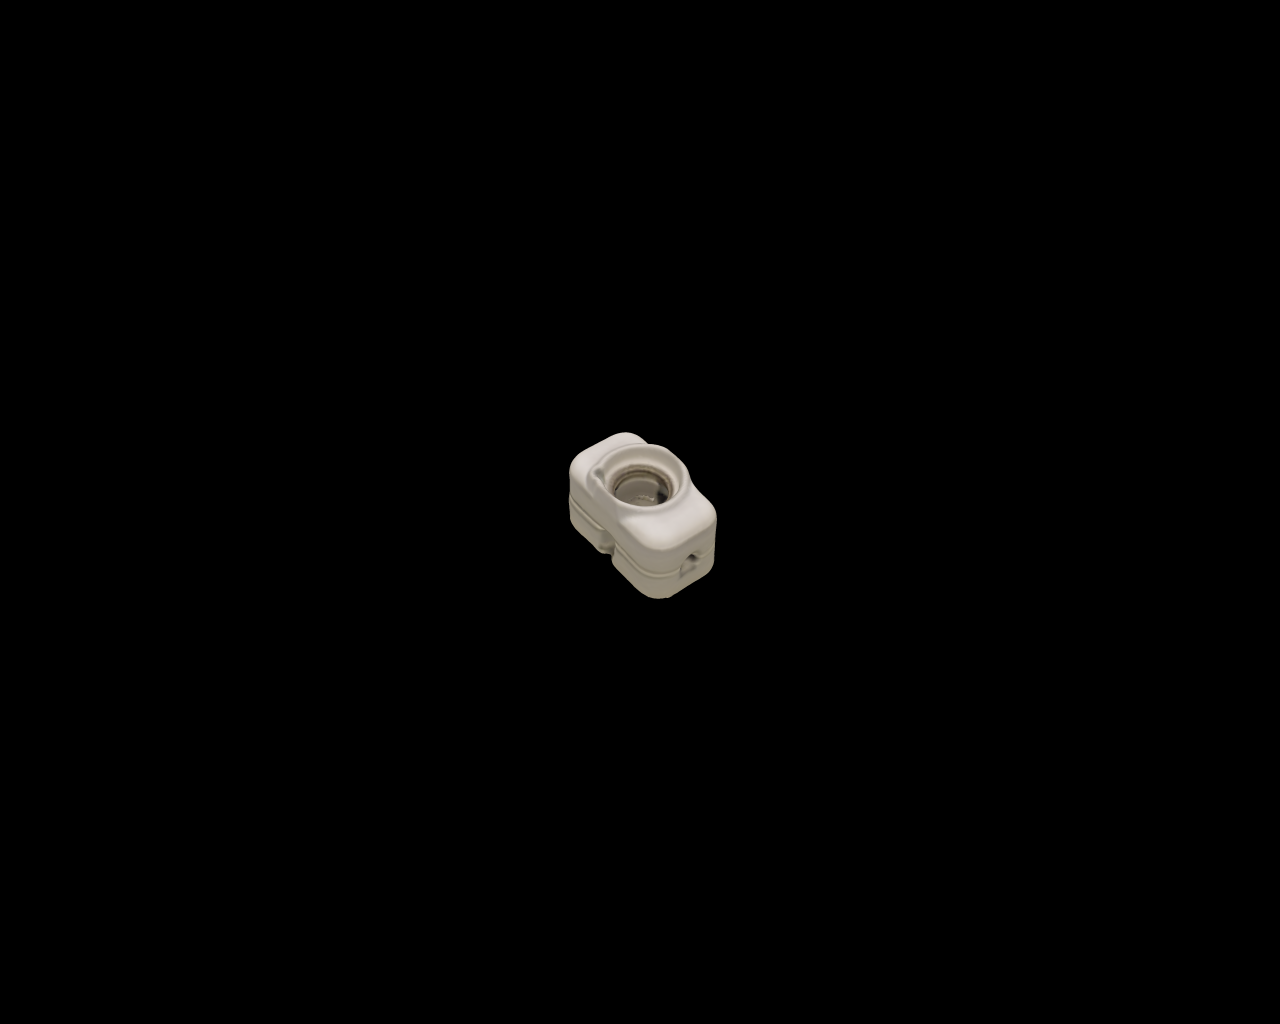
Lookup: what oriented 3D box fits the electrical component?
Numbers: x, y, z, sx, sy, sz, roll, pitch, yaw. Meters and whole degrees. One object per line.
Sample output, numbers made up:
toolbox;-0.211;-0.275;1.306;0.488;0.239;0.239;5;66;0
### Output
electrical component;0.001;-0.003;0.650;0.054;0.059;0.095;-30;54;-24
